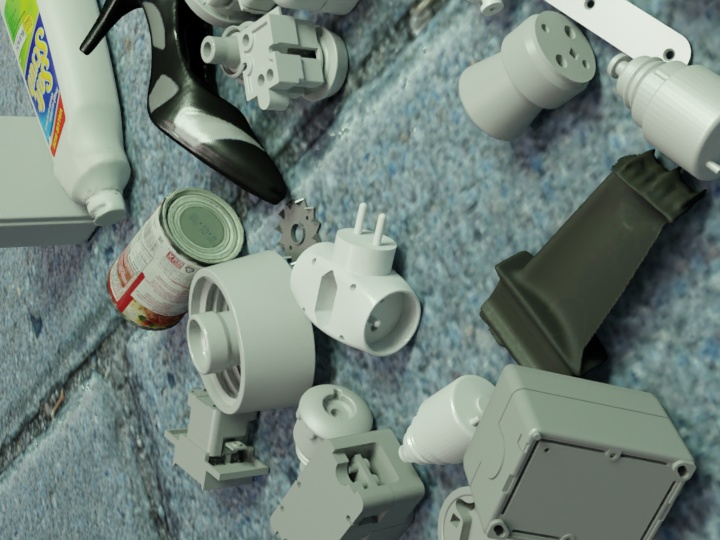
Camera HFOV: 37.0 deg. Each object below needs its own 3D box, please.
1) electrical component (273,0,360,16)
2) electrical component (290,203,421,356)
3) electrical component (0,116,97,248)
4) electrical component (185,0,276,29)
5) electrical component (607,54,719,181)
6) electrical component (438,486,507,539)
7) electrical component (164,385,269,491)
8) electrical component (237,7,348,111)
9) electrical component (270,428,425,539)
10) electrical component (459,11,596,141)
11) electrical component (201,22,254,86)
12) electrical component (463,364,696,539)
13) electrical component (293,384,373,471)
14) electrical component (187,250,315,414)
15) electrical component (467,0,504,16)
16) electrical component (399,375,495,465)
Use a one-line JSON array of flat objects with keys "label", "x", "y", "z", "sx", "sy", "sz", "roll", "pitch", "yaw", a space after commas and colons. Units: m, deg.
[{"label": "electrical component", "x": -0.019, "y": -0.202, "z": 0.646, "sx": 0.095, "sy": 0.059, "sz": 0.053, "roll": -45, "pitch": 59, "yaw": 43}, {"label": "electrical component", "x": 0.000, "y": 0.000, "z": 0.648, "sx": 0.077, "sy": 0.043, "sz": 0.079, "roll": 33, "pitch": 117, "yaw": 45}, {"label": "electrical component", "x": -0.297, "y": -0.079, "z": 0.958, "sx": 0.056, "sy": 0.109, "sz": 0.108, "roll": -41, "pitch": 61, "yaw": 47}, {"label": "electrical component", "x": -0.086, "y": -0.202, "z": 0.731, "sx": 0.057, "sy": 0.058, "sz": 0.078, "roll": -37, "pitch": 64, "yaw": 43}, {"label": "electrical component", "x": 0.140, "y": -0.072, "z": 0.473, "sx": 0.078, "sy": 0.040, "sz": 0.040, "roll": 48, "pitch": 127, "yaw": 38}, {"label": "electrical component", "x": 0.076, "y": 0.137, "z": 0.559, "sx": 0.055, "sy": 0.047, "sz": 0.055, "roll": 4, "pitch": 96, "yaw": 51}, {"label": "electrical component", "x": -0.104, "y": 0.121, "z": 0.786, "sx": 0.081, "sy": 0.042, "sz": 0.063, "roll": 24, "pitch": 109, "yaw": 47}, {"label": "electrical component", "x": -0.042, "y": -0.132, "z": 0.681, "sx": 0.048, "sy": 0.055, "sz": 0.066, "roll": -18, "pitch": 78, "yaw": 50}, {"label": "electrical component", "x": -0.006, "y": 0.143, "z": 0.654, "sx": 0.050, "sy": 0.056, "sz": 0.089, "roll": 58, "pitch": 133, "yaw": 31}, {"label": "electrical component", "x": 0.083, "y": -0.097, "z": 0.537, "sx": 0.055, "sy": 0.045, "sz": 0.045, "roll": -35, "pitch": 66, "yaw": 46}, {"label": "electrical component", "x": -0.075, "y": -0.144, "z": 0.716, "sx": 0.048, "sy": 0.062, "sz": 0.048, "roll": 5, "pitch": 96, "yaw": 51}, {"label": "electrical component", "x": 0.104, "y": 0.088, "z": 0.498, "sx": 0.061, "sy": 0.096, "sz": 0.061, "roll": -103, "pitch": 29, "yaw": -60}, {"label": "electrical component", "x": -0.022, "y": 0.107, "z": 0.683, "sx": 0.048, "sy": 0.048, "sz": 0.062, "roll": 53, "pitch": 136, "yaw": 35}, {"label": "electrical component", "x": -0.081, "y": 0.044, "z": 0.719, "sx": 0.108, "sy": 0.060, "sz": 0.108, "roll": 31, "pitch": 126, "yaw": 56}, {"label": "electrical component", "x": 0.057, "y": -0.170, "z": 0.568, "sx": 0.040, "sy": 0.040, "sz": 0.078, "roll": -37, "pitch": 64, "yaw": 46}, {"label": "electrical component", "x": 0.048, "y": 0.088, "z": 0.597, "sx": 0.078, "sy": 0.040, "sz": 0.040, "roll": -41, "pitch": 61, "yaw": 45}]
